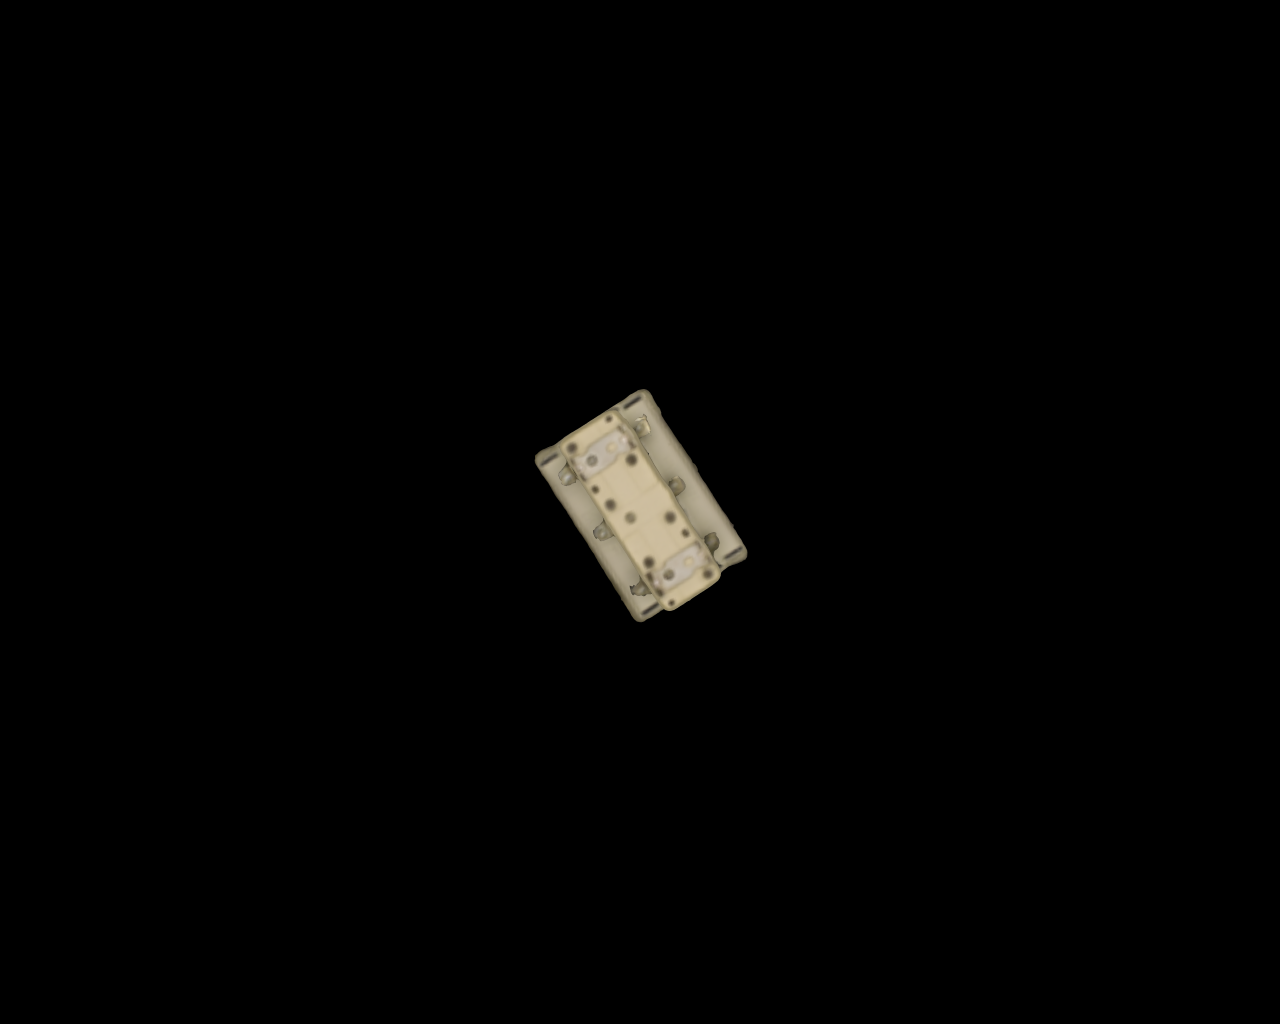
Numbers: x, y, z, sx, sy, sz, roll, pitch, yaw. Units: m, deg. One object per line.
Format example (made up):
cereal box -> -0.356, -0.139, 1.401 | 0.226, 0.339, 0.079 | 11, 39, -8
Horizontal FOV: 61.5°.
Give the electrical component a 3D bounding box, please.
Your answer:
electrical component -> 0.001, -0.003, 0.650 | 0.079, 0.121, 0.063 | -32, 4, 2
